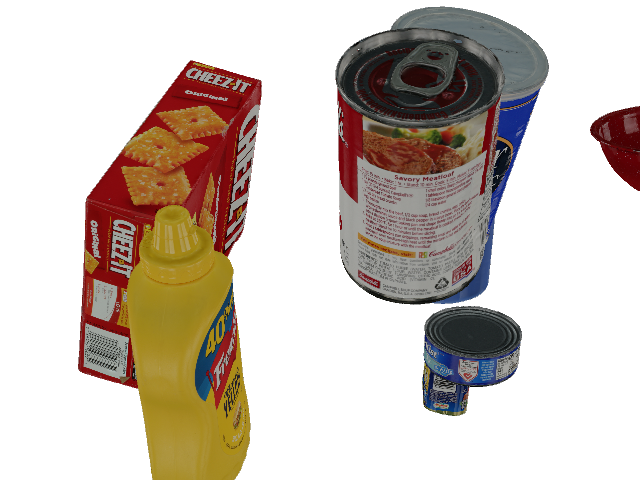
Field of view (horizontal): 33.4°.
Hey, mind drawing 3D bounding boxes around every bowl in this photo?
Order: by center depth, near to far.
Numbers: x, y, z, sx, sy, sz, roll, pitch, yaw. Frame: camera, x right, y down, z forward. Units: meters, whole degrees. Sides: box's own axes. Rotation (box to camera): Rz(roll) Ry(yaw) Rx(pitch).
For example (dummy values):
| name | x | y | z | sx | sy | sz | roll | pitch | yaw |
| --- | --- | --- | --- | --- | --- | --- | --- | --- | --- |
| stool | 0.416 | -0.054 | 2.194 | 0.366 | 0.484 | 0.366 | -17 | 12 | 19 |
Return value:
| name | x | y | z | sx | sy | sz | roll | pitch | yaw |
| --- | --- | --- | --- | --- | --- | --- | --- | --- | --- |
| bowl | 0.329 | -0.079 | 0.974 | 0.162 | 0.055 | 0.162 | -5 | 22 | 2 |

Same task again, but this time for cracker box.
| name | x | y | z | sx | sy | sz | roll | pitch | yaw |
| --- | --- | --- | --- | --- | --- | --- | --- | --- | --- |
| cracker box | -0.111 | -0.015 | 0.821 | 0.072 | 0.164 | 0.213 | 16 | 37 | 6 |

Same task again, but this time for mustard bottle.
| name | x | y | z | sx | sy | sz | roll | pitch | yaw |
| --- | --- | --- | --- | --- | --- | --- | --- | --- | --- |
| mustard bottle | -0.077 | 0.062 | 0.628 | 0.058 | 0.192 | 0.096 | 7 | 38 | 12 |

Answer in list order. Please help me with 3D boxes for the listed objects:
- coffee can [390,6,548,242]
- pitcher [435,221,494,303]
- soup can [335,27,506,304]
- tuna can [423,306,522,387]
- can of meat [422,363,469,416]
| name | x | y | z | sx | sy | sz | roll | pitch | yaw |
| --- | --- | --- | --- | --- | --- | --- | --- | --- | --- |
| coffee can | 0.082 | -0.069 | 0.715 | 0.102 | 0.140 | 0.103 | 7 | 40 | -6 |
| pitcher | 0.143 | -0.062 | 1.196 | 0.149 | 0.243 | 0.145 | -5 | 22 | -10 |
| soup can | 0.041 | -0.031 | 0.461 | 0.068 | 0.102 | 0.068 | -1 | 43 | 1 |
| tuna can | 0.134 | 0.093 | 0.947 | 0.086 | 0.034 | 0.086 | 0 | 26 | 0 |
| can of meat | 0.152 | 0.150 | 1.276 | 0.057 | 0.084 | 0.102 | 6 | 19 | 3 |
